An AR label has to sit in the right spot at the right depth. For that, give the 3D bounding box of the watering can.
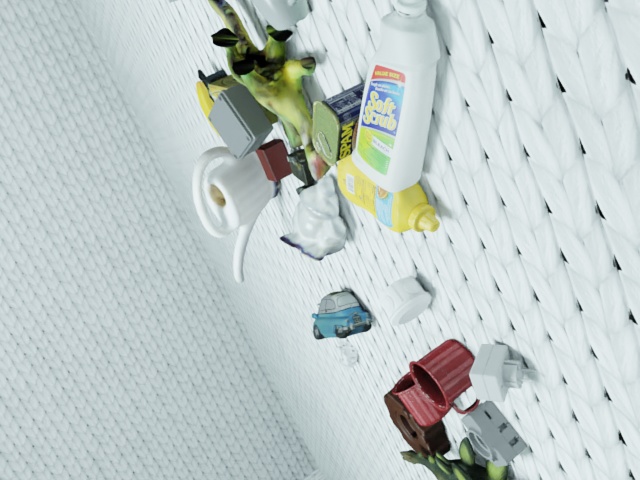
[{"bbox_3d":[-0.185,-0.080,1.219,0.104,0.228,0.340,18,138,36],"label":"watering can"}]

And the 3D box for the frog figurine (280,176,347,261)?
[{"bbox_3d":[0.003,-0.051,1.007,0.139,0.122,0.157,45,120,56],"label":"frog figurine"}]

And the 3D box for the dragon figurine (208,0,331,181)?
[{"bbox_3d":[-0.086,-0.259,0.914,0.418,0.122,0.237,58,171,36],"label":"dragon figurine"}]
